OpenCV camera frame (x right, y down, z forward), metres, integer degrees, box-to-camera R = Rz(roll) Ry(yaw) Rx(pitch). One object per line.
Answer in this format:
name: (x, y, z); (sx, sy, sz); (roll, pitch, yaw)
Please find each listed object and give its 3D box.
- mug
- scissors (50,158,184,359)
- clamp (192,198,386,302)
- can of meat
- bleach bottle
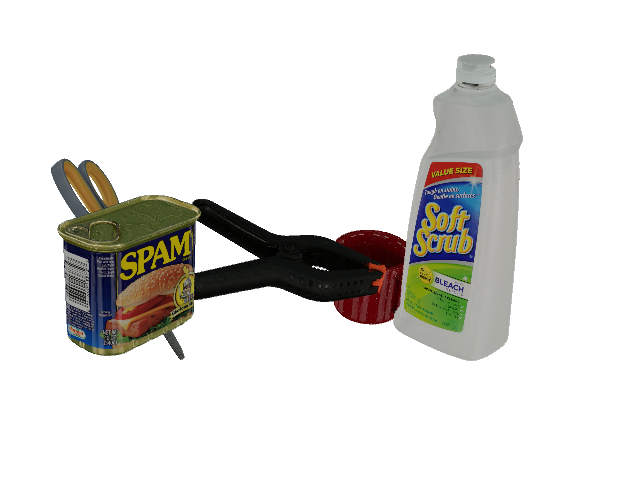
mug: (0.068, 0.049, 1.252); (0.117, 0.081, 0.093); (26, 36, 33)
scissors: (-0.173, 0.007, 0.952); (0.016, 0.201, 0.096); (-28, 22, 13)
clamp: (-0.040, 0.026, 1.060); (0.210, 0.036, 0.164); (14, 31, -2)
can of meat: (-0.132, 0.023, 0.749); (0.058, 0.084, 0.101); (18, 26, 32)
bleach bottle: (0.115, -0.030, 0.882); (0.103, 0.251, 0.067); (23, 34, 39)
